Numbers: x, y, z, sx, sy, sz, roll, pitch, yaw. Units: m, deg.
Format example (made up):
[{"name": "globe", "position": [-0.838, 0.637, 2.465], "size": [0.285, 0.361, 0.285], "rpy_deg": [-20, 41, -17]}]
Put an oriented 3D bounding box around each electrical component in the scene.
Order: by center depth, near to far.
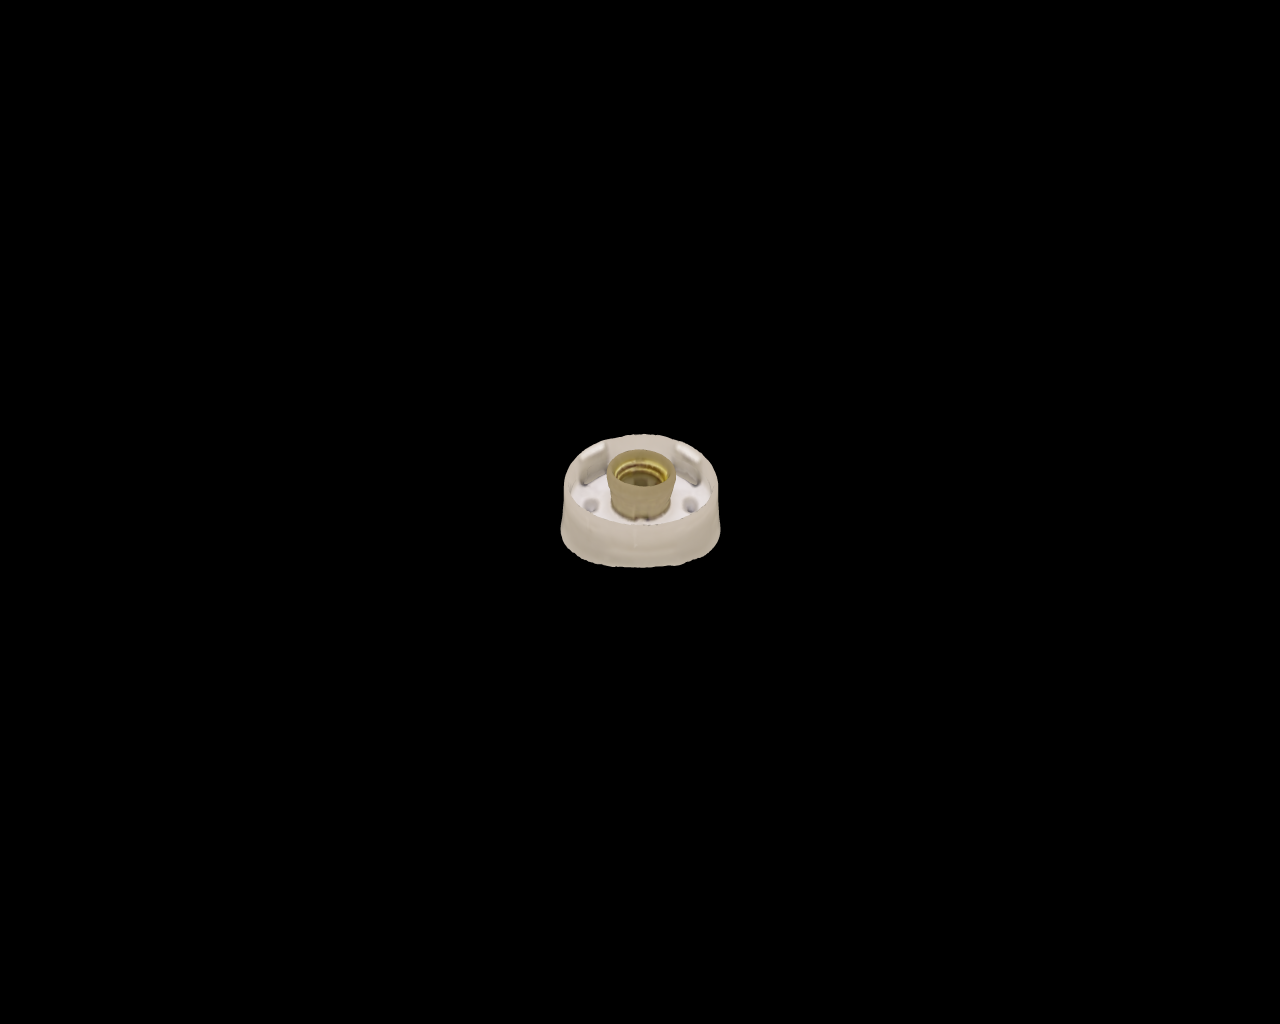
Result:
[{"name": "electrical component", "position": [0.001, -0.003, 0.650], "size": [0.099, 0.064, 0.099], "rpy_deg": [0, 40, 0]}]
